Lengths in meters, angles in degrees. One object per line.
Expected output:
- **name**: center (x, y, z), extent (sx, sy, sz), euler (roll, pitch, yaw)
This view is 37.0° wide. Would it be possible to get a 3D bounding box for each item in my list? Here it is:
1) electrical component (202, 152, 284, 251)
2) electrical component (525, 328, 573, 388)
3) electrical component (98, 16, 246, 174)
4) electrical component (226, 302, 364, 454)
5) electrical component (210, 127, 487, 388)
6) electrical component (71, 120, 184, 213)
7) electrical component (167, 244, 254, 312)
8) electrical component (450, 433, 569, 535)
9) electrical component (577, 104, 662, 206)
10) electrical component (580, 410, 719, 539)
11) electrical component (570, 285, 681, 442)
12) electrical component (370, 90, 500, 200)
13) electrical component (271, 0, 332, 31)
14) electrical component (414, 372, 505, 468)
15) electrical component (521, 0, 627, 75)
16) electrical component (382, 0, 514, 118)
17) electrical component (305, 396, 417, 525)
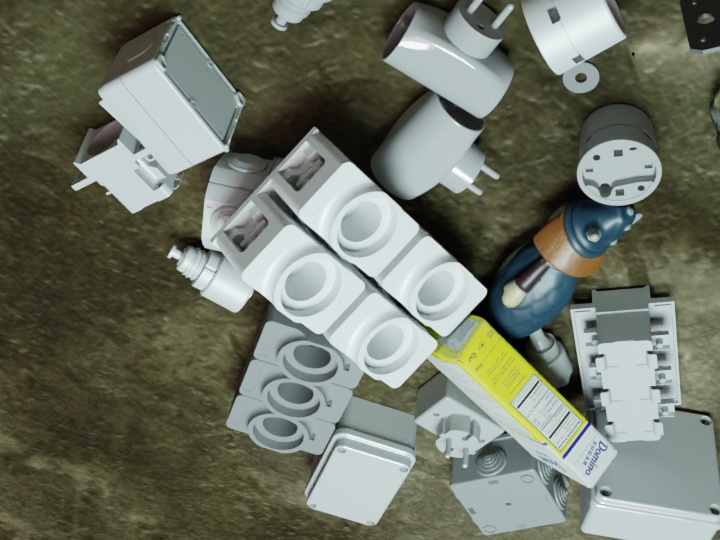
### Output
- **electrical component**: center (-0.081, -0.047, 0.790), extent (0.051, 0.080, 0.080), euler (12, 134, 5)
- **electrical component**: center (0.152, 0.069, 0.886), extent (0.035, 0.035, 0.061), euler (-13, 127, 21)
- **electrical component**: center (-0.128, -0.114, 0.747), extent (0.061, 0.061, 0.096), euler (-21, 126, 26)
- **electrical component**: center (-0.051, 0.088, 0.922), extent (0.089, 0.061, 0.150), euler (18, 133, -7)
- **electrical component**: center (0.000, 0.000, 0.769), extent (0.105, 0.060, 0.186), euler (-47, 133, 4)
- **electrical component**: center (-0.170, -0.080, 0.801), extent (0.081, 0.042, 0.063), euler (-21, 129, 28)
- **electrical component**: center (-0.119, 0.003, 0.869), extent (0.078, 0.040, 0.040), euler (29, 131, -16)
- **electrical component**: center (0.139, 0.199, 1.001), extent (0.100, 0.048, 0.099), euler (-16, 128, 24)
- **electrical component**: center (0.176, -0.080, 0.734), extent (0.055, 0.047, 0.055), euler (5, 133, 6)
- **electrical component**: center (0.246, 0.173, 0.917), extent (0.109, 0.108, 0.056), euler (9, 136, 2)
- **electrical component**: center (0.216, 0.079, 0.864), extent (0.079, 0.063, 0.121), euler (-5, 131, 15)
- **electrical component**: center (0.061, -0.080, 0.757), extent (0.079, 0.043, 0.077), euler (32, 129, -18)
- **electrical component**: center (-0.033, -0.183, 0.679), extent (0.040, 0.040, 0.078), euler (28, 131, -16)
- **electrical component**: center (0.086, 0.136, 0.932), extent (0.066, 0.076, 0.047), euler (32, 130, -19)
- **electrical component**: center (0.133, -0.156, 0.666), extent (0.047, 0.055, 0.055), euler (-23, 125, 24)
- **electrical component**: center (0.067, -0.147, 0.693), extent (0.077, 0.043, 0.079), euler (28, 131, -16)
- **electrical component**: center (0.001, 0.180, 1.001), extent (0.078, 0.057, 0.113), euler (18, 133, -7)
